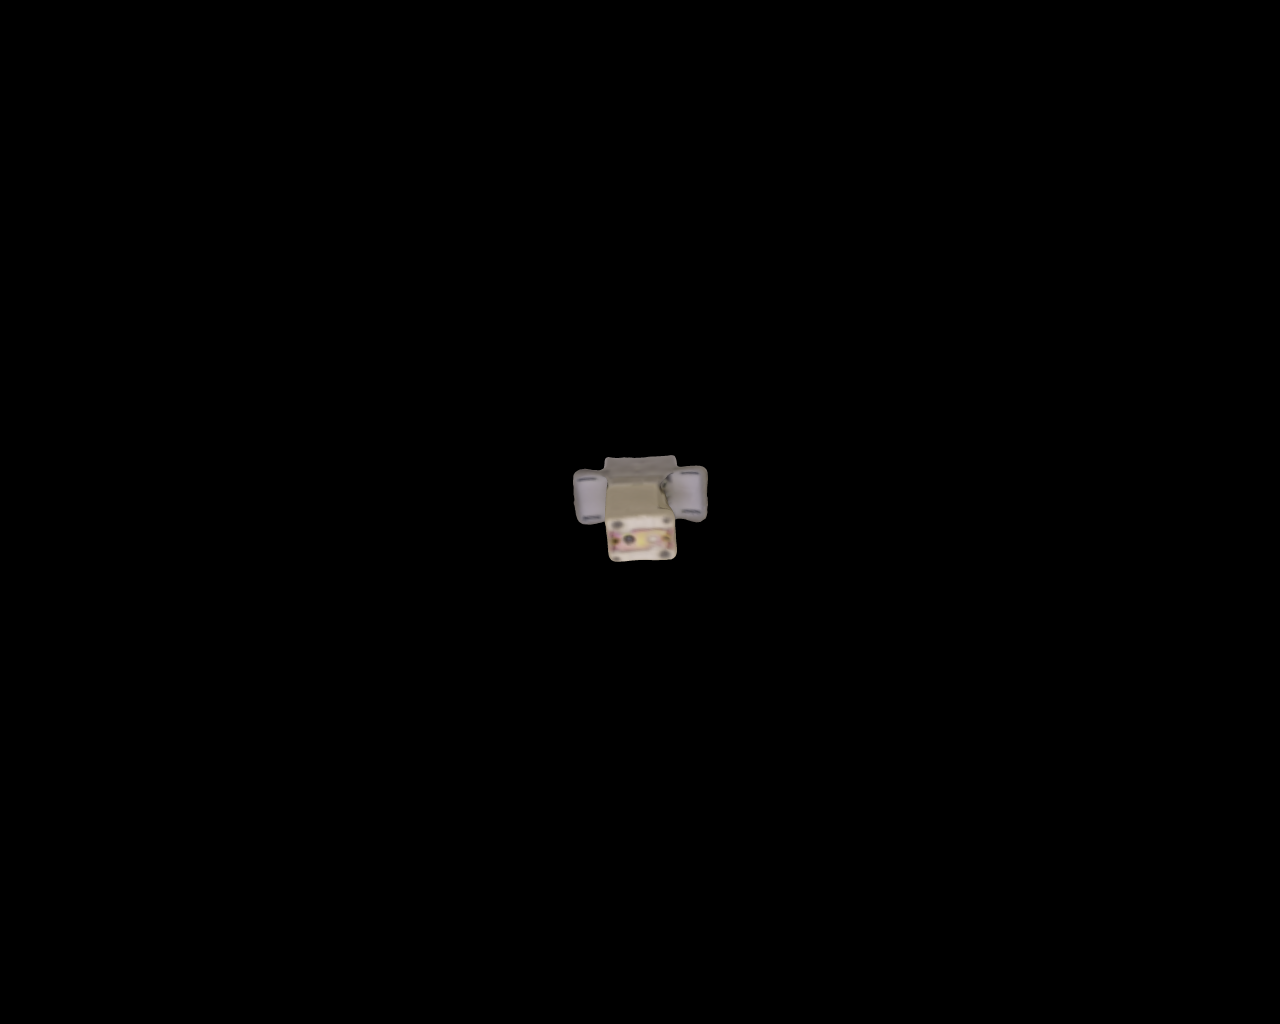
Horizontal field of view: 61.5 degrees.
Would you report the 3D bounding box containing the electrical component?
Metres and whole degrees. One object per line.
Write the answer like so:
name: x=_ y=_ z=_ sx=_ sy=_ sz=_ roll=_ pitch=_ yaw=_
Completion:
electrical component: x=0.001 y=-0.003 z=0.650 sx=0.081 sy=0.042 sz=0.064 roll=-2 pitch=40 yaw=2
